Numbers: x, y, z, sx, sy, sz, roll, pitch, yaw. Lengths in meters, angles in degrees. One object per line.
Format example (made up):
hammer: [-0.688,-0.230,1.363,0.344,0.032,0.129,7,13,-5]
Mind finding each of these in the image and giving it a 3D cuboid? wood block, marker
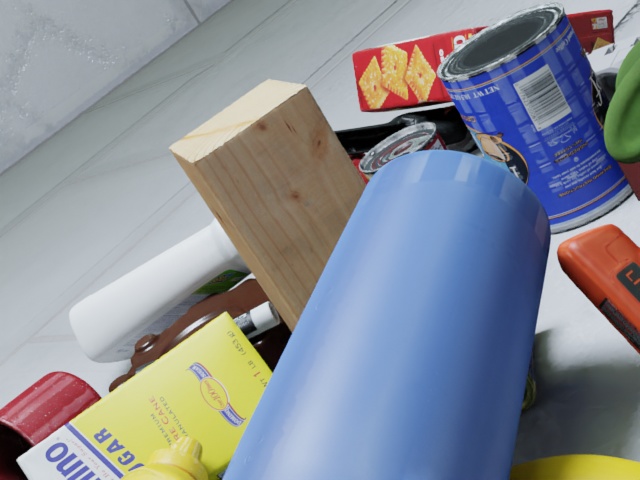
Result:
wood block: [-0.005,0.001,0.740,0.090,0.206,0.091,-36,20,-8]
marker: [-0.087,0.081,0.796,0.121,0.020,0.020,-27,20,9]

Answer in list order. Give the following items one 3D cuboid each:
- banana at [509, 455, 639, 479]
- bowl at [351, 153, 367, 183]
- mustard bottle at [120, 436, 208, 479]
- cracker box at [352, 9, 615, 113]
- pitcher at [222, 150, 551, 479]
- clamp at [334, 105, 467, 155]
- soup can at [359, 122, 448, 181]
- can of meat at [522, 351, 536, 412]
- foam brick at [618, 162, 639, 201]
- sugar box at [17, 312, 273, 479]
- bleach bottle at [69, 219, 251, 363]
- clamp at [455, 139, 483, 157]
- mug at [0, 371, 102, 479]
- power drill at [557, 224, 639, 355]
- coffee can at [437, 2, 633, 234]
banana: [0.134,0.128,0.470,0.069,0.037,0.198,-38,20,-14]
bowl: [0.009,-0.040,1.052,0.162,0.055,0.162,-28,19,11]
mustard bottle: [-0.111,0.193,0.632,0.096,0.058,0.191,-26,25,35]
cracker box: [0.156,-0.172,1.046,0.164,0.072,0.214,-13,10,-27]
pitcher: [0.034,0.077,0.538,0.149,0.145,0.242,4,49,24]
clamp: [0.080,-0.103,1.039,0.120,0.039,0.171,12,20,26]
soup can: [0.085,-0.032,0.840,0.068,0.102,0.068,-29,19,11]
can of meat: [0.082,0.074,0.657,0.102,0.057,0.084,-25,23,21]
foam brick: [0.251,-0.071,0.753,0.053,0.051,0.078,-8,31,50]
sugar box: [-0.109,0.139,0.736,0.176,0.093,0.048,-35,-20,-10]
bleach bottle: [-0.108,0.028,0.962,0.251,0.068,0.102,-32,-10,27]
clamp: [0.129,-0.065,0.950,0.210,0.036,0.164,-33,9,8]
mug: [-0.226,0.169,0.874,0.081,0.093,0.117,-41,-19,-48]
power drill: [0.215,-0.026,0.543,0.187,0.184,0.057,-40,-17,0]
coffee can: [0.165,-0.090,0.798,0.103,0.140,0.103,-29,19,11]
